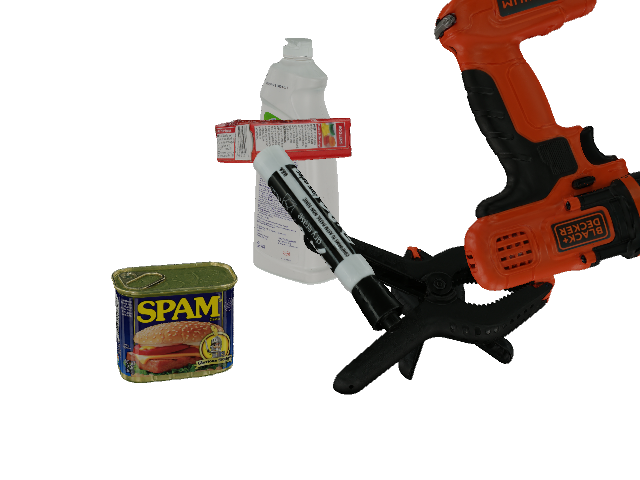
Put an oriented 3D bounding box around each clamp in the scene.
[{"bbox_3d":[0.131,0.074,1.124,0.120,0.171,0.039,3,-44,-10],"label":"clamp"},{"bbox_3d":[0.093,0.055,0.885,0.210,0.164,0.036,1,-39,-5],"label":"clamp"}]

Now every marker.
[{"bbox_3d":[0.004,-0.001,0.547,0.020,0.121,0.020,-29,-26,-16],"label":"marker"}]

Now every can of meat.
[{"bbox_3d":[-0.122,0.069,0.896,0.102,0.084,0.057,-4,20,-17],"label":"can of meat"}]

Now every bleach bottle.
[{"bbox_3d":[-0.022,-0.086,1.135,0.103,0.251,0.067,16,22,37],"label":"bleach bottle"}]

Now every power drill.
[{"bbox_3d":[0.162,-0.077,0.669,0.184,0.187,0.057,-17,-2,-5],"label":"power drill"}]

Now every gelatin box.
[{"bbox_3d":[-0.028,-0.071,0.750,0.073,0.030,0.089,-4,6,-20],"label":"gelatin box"}]
